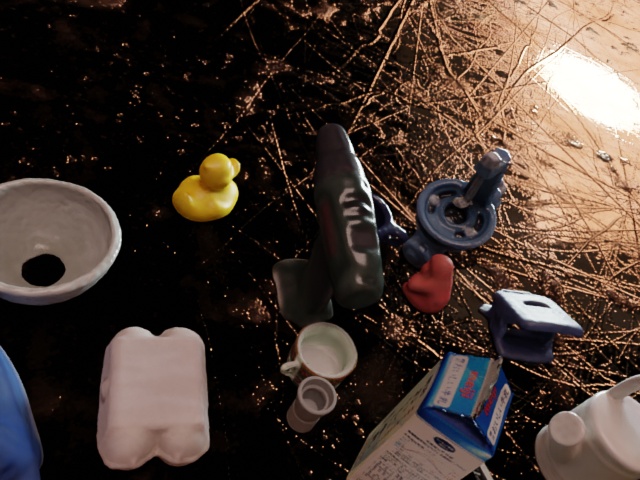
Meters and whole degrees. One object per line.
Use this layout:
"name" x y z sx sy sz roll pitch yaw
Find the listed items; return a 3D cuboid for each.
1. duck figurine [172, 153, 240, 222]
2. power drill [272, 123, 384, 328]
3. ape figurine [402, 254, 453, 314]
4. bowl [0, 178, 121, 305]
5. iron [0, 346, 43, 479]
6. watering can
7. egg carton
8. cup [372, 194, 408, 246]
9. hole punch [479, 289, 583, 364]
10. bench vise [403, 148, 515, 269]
"duck figurine" -0.152 -0.080 0.792 0.077 0.086 0.105 44 47 16
"power drill" 0.006 0.003 0.706 0.076 0.208 0.229 1 51 -23
"ape figurine" 0.160 0.055 0.812 0.078 0.092 0.076 -4 53 -27
"bowl" -0.313 0.013 0.644 0.168 0.074 0.167 13 47 -14
"iron" -0.328 0.115 0.500 0.119 0.141 0.257 -14 58 -33
"watering can" 0.344 0.230 0.669 0.173 0.194 0.100 -12 57 -32
"egg carton" -0.169 0.158 0.586 0.107 0.069 0.150 4 50 -22
"cup" 0.058 -0.006 0.818 0.118 0.095 0.092 25 45 -2
"hole punch" 0.303 0.113 0.827 0.109 0.091 0.101 9 48 -17
"bench vise" 0.224 -0.072 0.864 0.121 0.219 0.208 32 45 5
